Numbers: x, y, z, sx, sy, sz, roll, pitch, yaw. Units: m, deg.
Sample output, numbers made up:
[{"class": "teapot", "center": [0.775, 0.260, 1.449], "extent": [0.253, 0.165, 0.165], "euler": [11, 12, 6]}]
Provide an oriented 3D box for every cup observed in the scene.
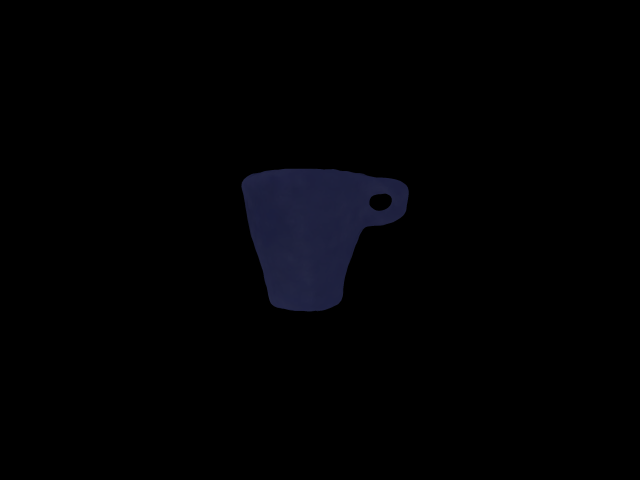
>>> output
[{"class": "cup", "center": [0.004, 0.001, 0.400], "extent": [0.117, 0.095, 0.092], "euler": [0, 0, 17]}]
